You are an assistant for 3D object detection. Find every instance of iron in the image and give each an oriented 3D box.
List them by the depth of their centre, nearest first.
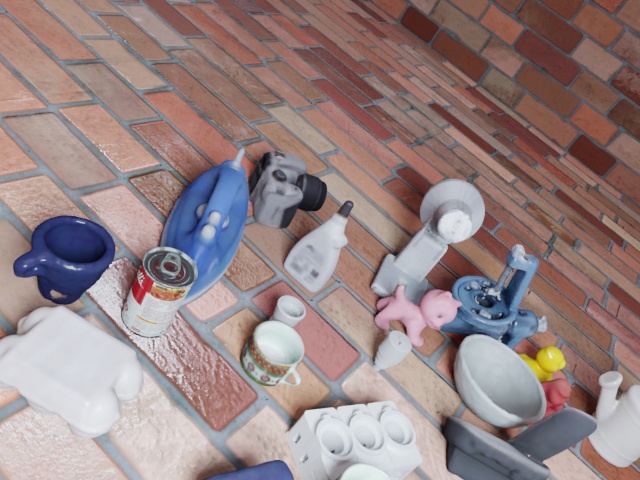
[{"bbox_3d":[-0.160,-0.029,0.844,0.119,0.141,0.258,24,34,-14],"label":"iron"}]

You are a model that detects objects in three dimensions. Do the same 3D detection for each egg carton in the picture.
[{"bbox_3d":[-0.267,0.138,0.607,0.150,0.069,0.107,32,33,-3],"label":"egg carton"}]

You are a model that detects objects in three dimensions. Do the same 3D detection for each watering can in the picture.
[{"bbox_3d":[0.559,0.299,0.991,0.173,0.194,0.101,24,34,-15],"label":"watering can"}]

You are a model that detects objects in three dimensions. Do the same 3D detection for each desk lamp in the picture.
[{"bbox_3d":[0.210,0.003,1.052,0.118,0.213,0.203,34,33,1],"label":"desk lamp"}]

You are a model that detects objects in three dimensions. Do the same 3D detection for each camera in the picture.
[{"bbox_3d":[-0.051,-0.096,1.058,0.137,0.100,0.143,16,37,-25],"label":"camera"}]

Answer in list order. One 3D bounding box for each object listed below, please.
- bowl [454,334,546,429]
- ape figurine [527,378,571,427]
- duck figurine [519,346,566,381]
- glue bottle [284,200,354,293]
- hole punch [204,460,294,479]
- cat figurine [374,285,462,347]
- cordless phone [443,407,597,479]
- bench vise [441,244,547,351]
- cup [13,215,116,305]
[{"bbox_3d":[0.279,0.242,0.935,0.168,0.074,0.167,23,35,-16],"label":"bowl"},{"bbox_3d":[0.387,0.269,0.975,0.078,0.092,0.076,25,34,-12],"label":"ape figurine"},{"bbox_3d":[0.401,0.227,1.047,0.105,0.086,0.077,14,38,-27],"label":"duck figurine"},{"bbox_3d":[0.008,0.003,0.918,0.078,0.173,0.037,42,34,12],"label":"glue bottle"},{"bbox_3d":[-0.074,0.285,0.565,0.101,0.091,0.108,9,40,-32],"label":"hole punch"},{"bbox_3d":[0.173,0.114,0.967,0.128,0.117,0.067,25,34,-13],"label":"cat figurine"},{"bbox_3d":[0.273,0.268,0.795,0.148,0.185,0.094,27,34,-9],"label":"cordless phone"},{"bbox_3d":[0.331,0.100,1.027,0.208,0.219,0.121,10,40,-32],"label":"bench vise"},{"bbox_3d":[-0.309,0.037,0.677,0.091,0.095,0.118,42,34,13],"label":"cup"}]
